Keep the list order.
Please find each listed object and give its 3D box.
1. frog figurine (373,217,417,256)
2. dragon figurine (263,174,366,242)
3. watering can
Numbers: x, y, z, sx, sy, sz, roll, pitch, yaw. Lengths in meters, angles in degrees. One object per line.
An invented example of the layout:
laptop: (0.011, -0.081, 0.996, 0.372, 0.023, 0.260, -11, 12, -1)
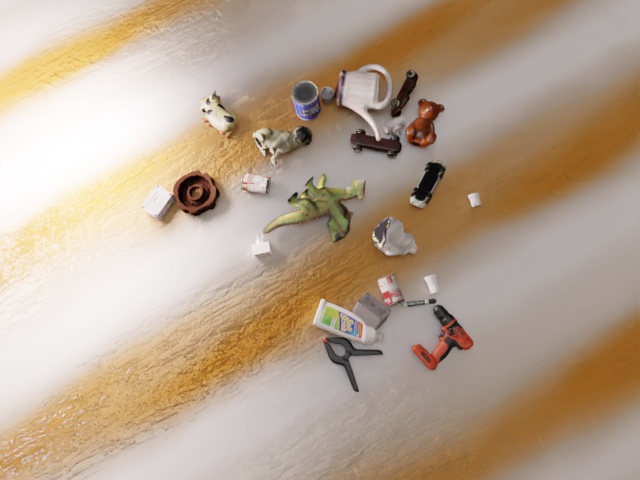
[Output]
frog figurine: (0.280, -0.006, 1.891, 0.158, 0.121, 0.140, 20, 67, -27)
dragon figurine: (0.006, -0.097, 1.929, 0.410, 0.122, 0.243, -45, 85, 2)
watering can: (0.165, -0.550, 2.015, 0.224, 0.102, 0.354, 7, 68, 7)
